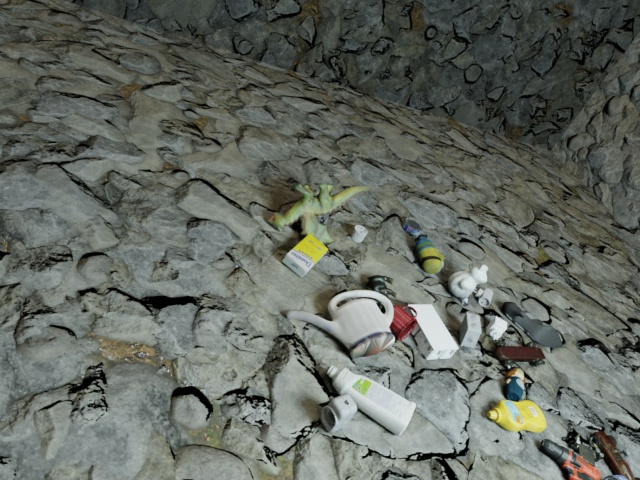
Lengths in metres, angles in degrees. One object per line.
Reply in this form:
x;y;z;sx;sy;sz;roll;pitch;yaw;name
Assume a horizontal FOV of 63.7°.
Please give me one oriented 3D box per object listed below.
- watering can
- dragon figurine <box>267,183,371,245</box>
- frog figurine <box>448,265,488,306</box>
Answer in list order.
0.085;0.262;1.583;0.349;0.229;0.101;-11;-40;-23;watering can
0.006;-0.098;1.941;0.410;0.244;0.122;0;-4;-14;dragon figurine
0.569;0.153;1.980;0.123;0.156;0.139;33;34;12;frog figurine
